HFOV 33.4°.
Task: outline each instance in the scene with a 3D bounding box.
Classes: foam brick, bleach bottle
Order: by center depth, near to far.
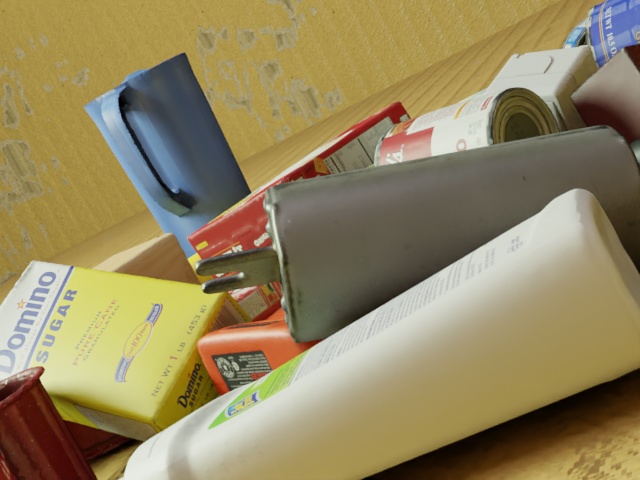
[{"bbox_3d":[0.013,0.067,0.449,0.251,0.068,0.102,-29,0,18],"label":"bleach bottle"},{"bbox_3d":[0.205,-0.086,0.650,0.078,0.051,0.053,-13,-22,-34],"label":"foam brick"}]

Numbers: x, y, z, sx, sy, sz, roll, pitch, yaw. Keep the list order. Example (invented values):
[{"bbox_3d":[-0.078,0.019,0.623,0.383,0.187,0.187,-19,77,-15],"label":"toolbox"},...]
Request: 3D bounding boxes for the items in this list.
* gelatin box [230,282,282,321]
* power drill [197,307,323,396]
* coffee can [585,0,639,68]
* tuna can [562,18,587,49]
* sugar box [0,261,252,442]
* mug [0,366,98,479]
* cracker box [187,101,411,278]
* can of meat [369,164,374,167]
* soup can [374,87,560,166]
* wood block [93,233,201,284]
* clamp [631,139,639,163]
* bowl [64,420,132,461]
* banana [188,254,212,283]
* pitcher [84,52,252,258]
[{"bbox_3d":[-0.077,0.060,0.861,0.073,0.030,0.089,-35,12,-36],"label":"gelatin box"},{"bbox_3d":[0.037,0.031,0.606,0.187,0.057,0.185,-33,11,-39],"label":"power drill"},{"bbox_3d":[0.267,-0.141,0.718,0.141,0.103,0.102,-22,11,37],"label":"coffee can"},{"bbox_3d":[0.243,-0.145,0.874,0.086,0.086,0.034,-28,10,2],"label":"tuna can"},{"bbox_3d":[-0.136,0.067,0.664,0.176,0.048,0.093,7,56,33],"label":"sugar box"},{"bbox_3d":[-0.173,0.129,0.591,0.093,0.081,0.117,-31,9,-19],"label":"mug"},{"bbox_3d":[-0.009,-0.046,1.101,0.164,0.072,0.213,-28,7,46],"label":"cracker box"},{"bbox_3d":[0.071,-0.039,0.890,0.102,0.057,0.084,-32,12,-20],"label":"can of meat"},{"bbox_3d":[0.094,-0.053,0.680,0.068,0.068,0.102,-35,14,-38],"label":"soup can"},{"bbox_3d":[-0.192,0.082,0.892,0.091,0.090,0.205,-20,12,38],"label":"wood block"},{"bbox_3d":[0.249,-0.068,0.529,0.164,0.036,0.210,-25,4,3],"label":"clamp"},{"bbox_3d":[-0.137,0.081,0.752,0.162,0.055,0.162,-33,17,11],"label":"bowl"},{"bbox_3d":[-0.104,0.020,1.165,0.197,0.037,0.070,-32,-6,-28],"label":"banana"},{"bbox_3d":[-0.164,-0.083,1.243,0.149,0.243,0.145,-33,10,-27],"label":"pitcher"}]
